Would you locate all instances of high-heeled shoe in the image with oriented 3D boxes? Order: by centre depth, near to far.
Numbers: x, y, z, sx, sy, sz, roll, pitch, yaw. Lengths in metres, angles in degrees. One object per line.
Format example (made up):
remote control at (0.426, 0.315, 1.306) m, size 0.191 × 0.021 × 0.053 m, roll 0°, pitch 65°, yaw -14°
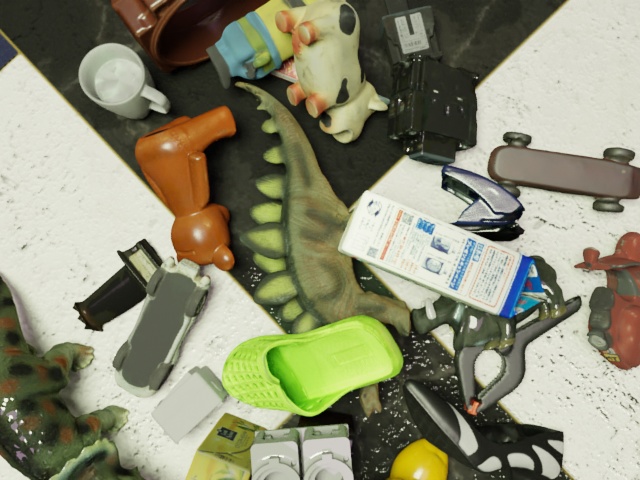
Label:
high-heeled shoe at (0.216, 0.227, 0.676) m, size 0.145 × 0.086 × 0.248 m, roll -43°, pitch 105°, yaw -22°

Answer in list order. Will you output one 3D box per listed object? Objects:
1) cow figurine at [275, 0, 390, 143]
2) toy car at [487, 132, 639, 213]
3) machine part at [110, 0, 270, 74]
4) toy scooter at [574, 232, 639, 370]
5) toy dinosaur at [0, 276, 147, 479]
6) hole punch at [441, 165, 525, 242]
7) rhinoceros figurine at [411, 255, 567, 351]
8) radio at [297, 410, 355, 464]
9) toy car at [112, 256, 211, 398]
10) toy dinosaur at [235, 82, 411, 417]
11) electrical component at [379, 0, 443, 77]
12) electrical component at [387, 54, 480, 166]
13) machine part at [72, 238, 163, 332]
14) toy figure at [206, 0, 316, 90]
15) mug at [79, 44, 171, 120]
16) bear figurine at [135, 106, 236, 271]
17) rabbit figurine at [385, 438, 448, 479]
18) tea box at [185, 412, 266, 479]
cow figurine at (0.023, -0.214, 0.698) m, size 0.127 × 0.194 × 0.086 m, roll -31°, pitch 46°, yaw -19°
toy car at (0.332, -0.091, 0.737) m, size 0.202 × 0.053 × 0.089 m, roll 9°, pitch 90°, yaw 6°
machine part at (-0.152, -0.312, 0.686) m, size 0.201 × 0.201 × 0.087 m, roll -34°, pitch 89°, yaw -2°
toy scooter at (0.382, 0.072, 0.697) m, size 0.135 × 0.075 × 0.183 m, roll 16°, pitch 80°, yaw -30°
toy dinosaur at (-0.345, 0.208, 0.654) m, size 0.131 × 0.192 × 0.405 m, roll -40°, pitch 88°, yaw -4°
hole punch at (0.204, -0.042, 0.700) m, size 0.116 × 0.142 × 0.092 m, roll 4°, pitch 82°, yaw 12°
rhinoceros figurine at (0.212, 0.082, 0.682) m, size 0.190 × 0.073 × 0.112 m, roll -23°, pitch 80°, yaw 4°
radio at (-0.006, 0.332, 0.669) m, size 0.073 × 0.131 × 0.229 m, roll 9°, pitch 86°, yaw 2°
toy car at (-0.211, 0.117, 0.715) m, size 0.073 × 0.056 × 0.201 m, roll 27°, pitch 99°, yaw 2°
toy dinosaur at (-0.001, -0.002, 0.711) m, size 0.199 × 0.105 × 0.471 m, roll -13°, pitch 82°, yaw 3°
electrical component at (0.123, -0.298, 0.759) m, size 0.075 × 0.048 × 0.119 m, roll -10°, pitch 87°, yaw -1°
electrical component at (0.153, -0.169, 0.722) m, size 0.115 × 0.058 × 0.134 m, roll 6°, pitch 84°, yaw -25°
machine part at (-0.273, 0.066, 0.741) m, size 0.139 × 0.039 × 0.084 m, roll -42°, pitch 95°, yaw -4°
toy figure at (-0.062, -0.270, 0.705) m, size 0.180 × 0.089 × 0.082 m, roll -29°, pitch 92°, yaw -4°
mug at (-0.252, -0.202, 0.726) m, size 0.110 × 0.107 × 0.080 m, roll 18°, pitch 86°, yaw -2°
bear figurine at (-0.160, -0.062, 0.722) m, size 0.132 × 0.120 × 0.195 m, roll -43°, pitch 118°, yaw -42°
rabbit figurine at (0.114, 0.332, 0.668) m, size 0.122 × 0.173 × 0.162 m, roll 31°, pitch 131°, yaw 4°
tea box at (-0.119, 0.285, 0.655) m, size 0.068 × 0.169 × 0.098 m, roll 21°, pitch 85°, yaw 1°
